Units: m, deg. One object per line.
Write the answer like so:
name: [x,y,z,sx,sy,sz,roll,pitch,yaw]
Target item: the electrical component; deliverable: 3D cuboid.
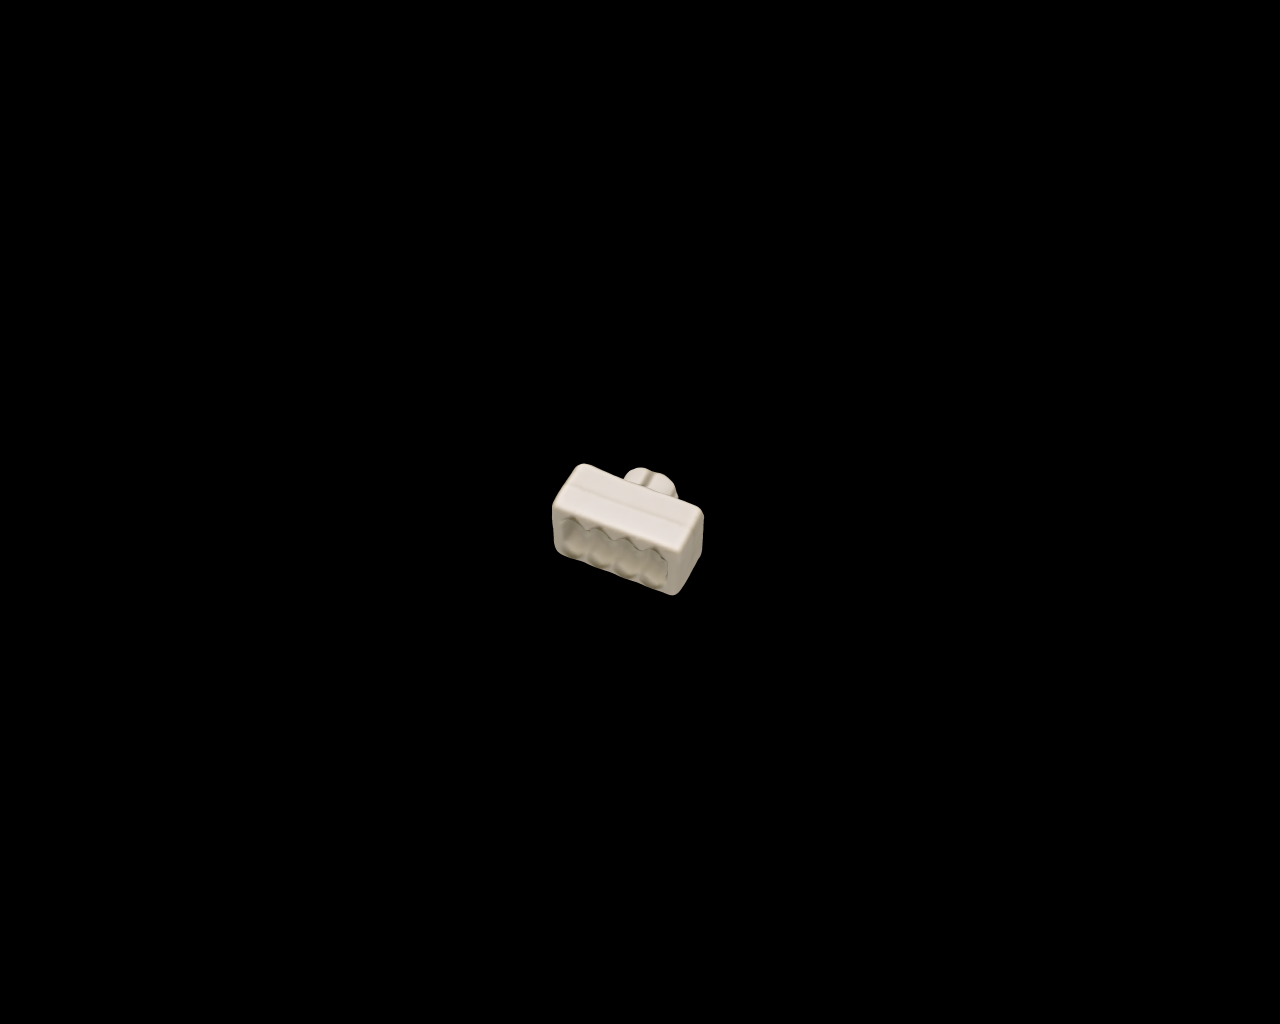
electrical component: [0.001,-0.003,0.650,0.083,0.076,0.047,21,-34,15]
